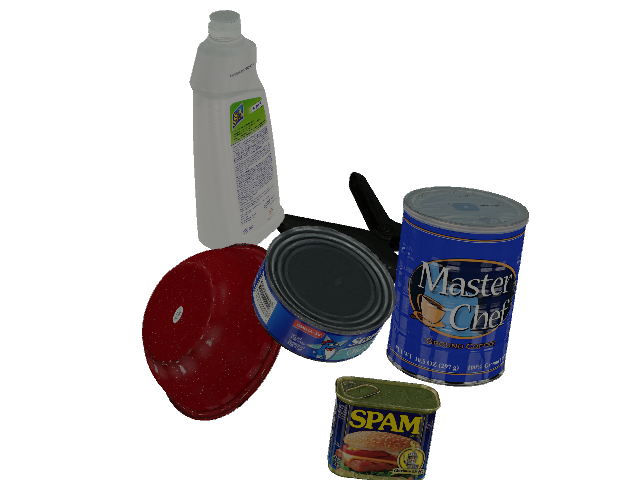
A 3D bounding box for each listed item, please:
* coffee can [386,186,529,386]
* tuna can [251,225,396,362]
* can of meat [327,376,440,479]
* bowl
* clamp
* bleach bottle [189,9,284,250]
[{"bbox_3d":[0.113,0.036,0.893,0.103,0.140,0.103,4,20,-2],"label":"coffee can"},{"bbox_3d":[0.001,0.033,0.662,0.086,0.086,0.034,0,-42,-28],"label":"tuna can"},{"bbox_3d":[0.059,0.185,1.040,0.102,0.084,0.057,7,17,-3],"label":"can of meat"},{"bbox_3d":[-0.103,0.070,0.915,0.162,0.162,0.055,0,-20,45],"label":"bowl"},{"bbox_3d":[0.061,0.002,1.245,0.210,0.036,0.164,38,43,26],"label":"clamp"},{"bbox_3d":[-0.086,-0.112,1.078,0.068,0.251,0.102,19,39,25],"label":"bleach bottle"}]
